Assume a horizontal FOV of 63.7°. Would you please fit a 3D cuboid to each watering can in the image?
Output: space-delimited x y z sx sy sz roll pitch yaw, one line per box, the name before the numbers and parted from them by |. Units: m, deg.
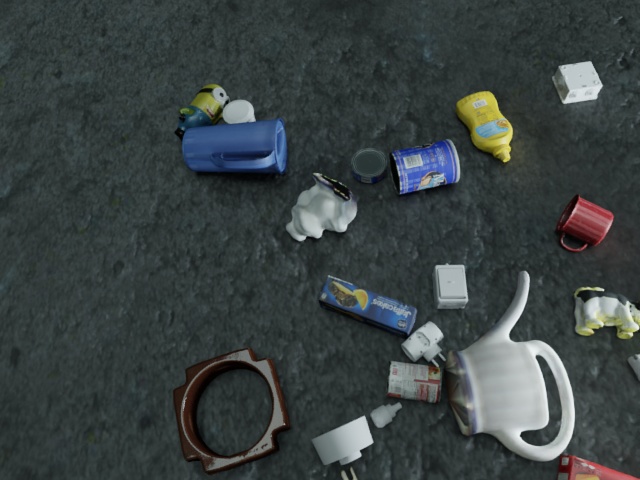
watering can | 0.347 0.235 0.986 0.224 0.102 0.354 -7 64 2

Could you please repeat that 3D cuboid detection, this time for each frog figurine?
frog figurine | 0.004 -0.060 1.184 0.138 0.123 0.157 35 108 11
